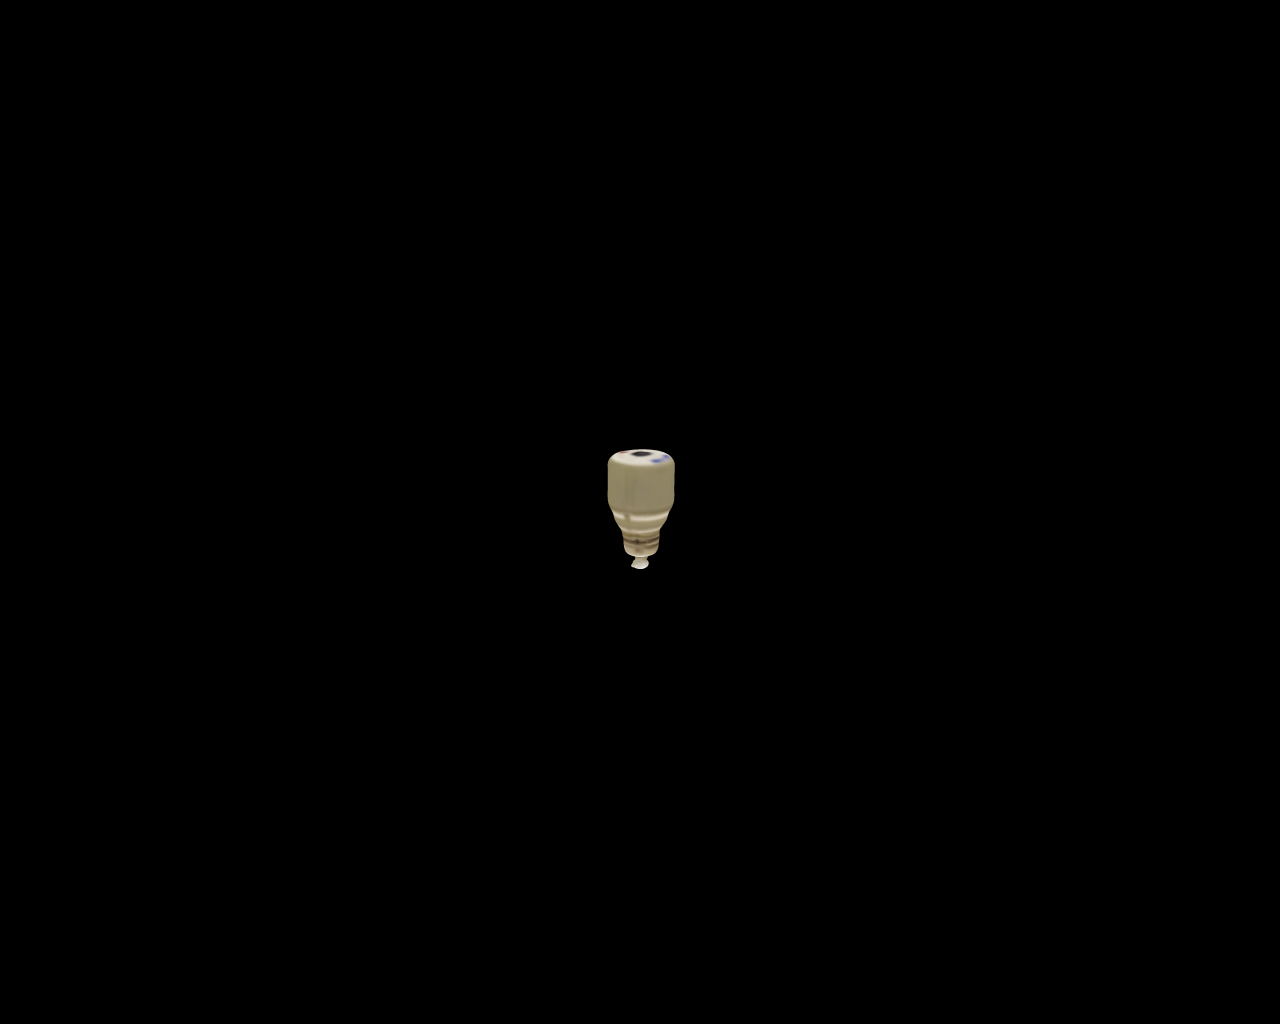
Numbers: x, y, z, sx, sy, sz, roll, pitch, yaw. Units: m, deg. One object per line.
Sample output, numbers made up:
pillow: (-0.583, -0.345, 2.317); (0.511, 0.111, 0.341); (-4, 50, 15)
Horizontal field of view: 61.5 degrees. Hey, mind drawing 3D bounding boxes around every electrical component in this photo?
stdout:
electrical component: (0.001, -0.003, 0.650); (0.040, 0.078, 0.040); (0, 17, 0)
